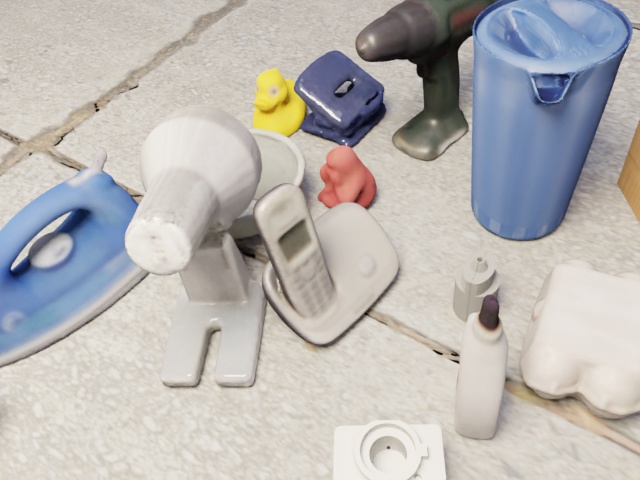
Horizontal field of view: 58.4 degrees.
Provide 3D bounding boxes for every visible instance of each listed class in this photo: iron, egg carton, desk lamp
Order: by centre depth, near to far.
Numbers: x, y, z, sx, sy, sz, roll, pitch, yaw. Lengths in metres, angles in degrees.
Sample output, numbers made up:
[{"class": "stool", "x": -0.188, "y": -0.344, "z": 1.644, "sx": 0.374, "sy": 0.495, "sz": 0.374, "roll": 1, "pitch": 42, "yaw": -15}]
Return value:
[{"class": "egg carton", "x": 0.249, "y": 0.086, "z": 0.530, "sx": 0.107, "sy": 0.069, "sz": 0.150, "roll": 15, "pitch": 54, "yaw": 21}, {"class": "desk lamp", "x": -0.116, "y": 0.006, "z": 0.562, "sx": 0.118, "sy": 0.214, "sz": 0.203, "roll": -3, "pitch": 50, "yaw": 7}, {"class": "iron", "x": -0.300, "y": 0.018, "z": 0.629, "sx": 0.118, "sy": 0.142, "sz": 0.259, "roll": 27, "pitch": 59, "yaw": 28}]

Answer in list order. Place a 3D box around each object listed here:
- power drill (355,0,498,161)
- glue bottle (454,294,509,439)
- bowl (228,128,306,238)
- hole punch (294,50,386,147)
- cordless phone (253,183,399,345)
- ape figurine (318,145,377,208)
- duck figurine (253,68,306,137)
[{"class": "power drill", "x": 0.135, "y": -0.208, "z": 0.707, "sx": 0.075, "sy": 0.209, "sz": 0.230, "roll": 33, "pitch": 62, "yaw": 31}, {"class": "glue bottle", "x": 0.133, "y": 0.097, "z": 0.471, "sx": 0.037, "sy": 0.173, "sz": 0.078, "roll": 2, "pitch": 50, "yaw": 12}, {"class": "bowl", "x": -0.095, "y": -0.059, "z": 0.705, "sx": 0.167, "sy": 0.075, "sz": 0.167, "roll": -4, "pitch": 49, "yaw": 5}, {"class": "hole punch", "x": 0.031, "y": -0.199, "z": 0.793, "sx": 0.100, "sy": 0.091, "sz": 0.109, "roll": 26, "pitch": 58, "yaw": 27}, {"class": "cordless phone", "x": 0.005, "y": 0.002, "z": 0.564, "sx": 0.093, "sy": 0.185, "sz": 0.148, "roll": 30, "pitch": 61, "yaw": 30}, {"class": "ape figurine", "x": 0.029, "y": -0.076, "z": 0.689, "sx": 0.076, "sy": 0.092, "sz": 0.078, "roll": -5, "pitch": 49, "yaw": 5}, {"class": "duck figurine", "x": -0.063, "y": -0.204, "z": 0.816, "sx": 0.077, "sy": 0.086, "sz": 0.105, "roll": 14, "pitch": 54, "yaw": 20}]
